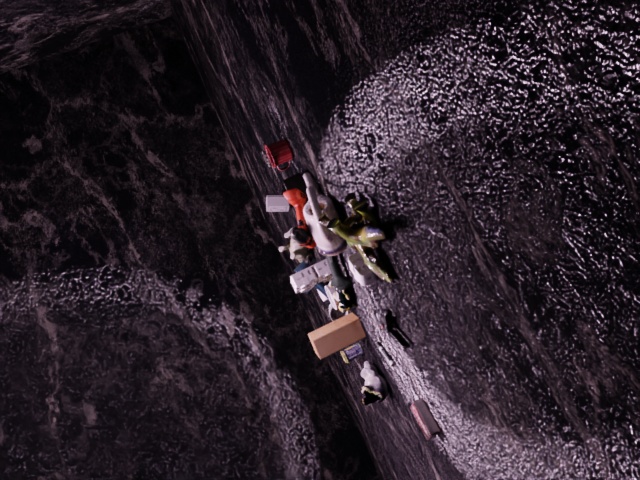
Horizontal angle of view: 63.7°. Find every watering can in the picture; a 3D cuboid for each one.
[{"bbox_3d":[0.005,-0.084,1.675,0.354,0.104,0.220,-102,-9,-63],"label":"watering can"}]

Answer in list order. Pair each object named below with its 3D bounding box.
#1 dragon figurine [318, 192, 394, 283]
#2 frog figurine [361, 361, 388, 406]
[{"bbox_3d":[0.130,0.013,1.338,0.239,0.122,0.415,51,178,-23],"label":"dragon figurine"},{"bbox_3d":[0.225,0.580,2.116,0.135,0.122,0.163,62,-152,-29],"label":"frog figurine"}]
